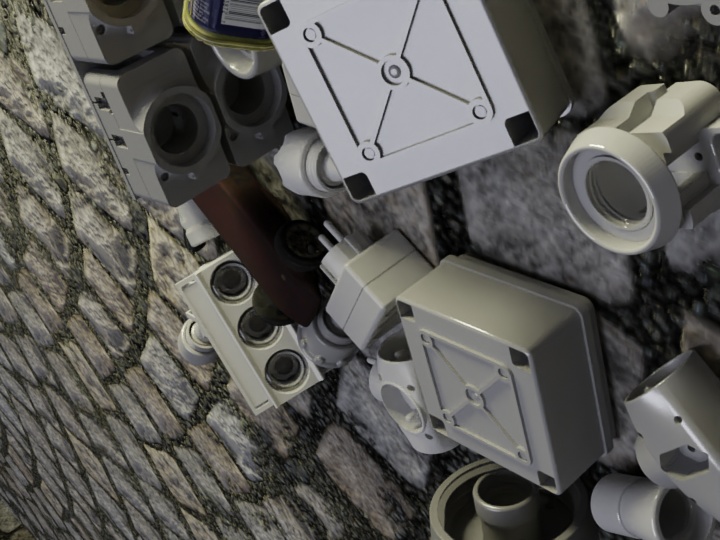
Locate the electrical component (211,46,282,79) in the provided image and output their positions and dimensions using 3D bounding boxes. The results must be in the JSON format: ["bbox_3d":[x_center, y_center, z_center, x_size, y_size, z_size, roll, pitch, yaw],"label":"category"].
[{"bbox_3d":[-0.059,-0.145,0.635,0.055,0.047,0.055,38,148,29],"label":"electrical component"}]

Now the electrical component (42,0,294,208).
[{"bbox_3d":[-0.121,-0.145,0.669,0.060,0.105,0.186,17,135,49],"label":"electrical component"}]

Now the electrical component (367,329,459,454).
[{"bbox_3d":[0.033,0.078,0.741,0.079,0.044,0.077,15,133,51],"label":"electrical component"}]

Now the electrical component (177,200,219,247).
[{"bbox_3d":[-0.126,-0.047,0.860,0.040,0.040,0.046,-18,99,62],"label":"electrical component"}]

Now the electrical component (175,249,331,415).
[{"bbox_3d":[-0.082,0.042,0.857,0.121,0.079,0.063,60,174,-9],"label":"electrical component"}]

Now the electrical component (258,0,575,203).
[{"bbox_3d":[0.026,-0.100,0.499,0.109,0.056,0.108,-17,108,34],"label":"electrical component"}]

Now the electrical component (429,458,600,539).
[{"bbox_3d":[0.095,0.159,0.672,0.108,0.108,0.060,21,131,47],"label":"electrical component"}]

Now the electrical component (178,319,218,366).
[{"bbox_3d":[-0.146,0.061,1.006,0.043,0.043,0.062,50,151,10],"label":"electrical component"}]

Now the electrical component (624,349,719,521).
[{"bbox_3d":[0.166,0.088,0.543,0.077,0.043,0.079,51,152,6],"label":"electrical component"}]

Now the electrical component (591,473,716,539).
[{"bbox_3d":[0.162,0.135,0.606,0.044,0.044,0.065,60,157,-9],"label":"electrical component"}]

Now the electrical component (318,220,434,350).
[{"bbox_3d":[0.000,0.000,0.703,0.076,0.047,0.065,48,152,13],"label":"electrical component"}]

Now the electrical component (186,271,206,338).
[{"bbox_3d":[-0.115,0.030,0.923,0.081,0.042,0.063,22,137,45],"label":"electrical component"}]

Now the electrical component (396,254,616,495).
[{"bbox_3d":[0.085,0.058,0.624,0.109,0.056,0.108,22,138,46],"label":"electrical component"}]

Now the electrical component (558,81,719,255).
[{"bbox_3d":[0.121,-0.042,0.454,0.078,0.057,0.058,8,127,55],"label":"electrical component"}]

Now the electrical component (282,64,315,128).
[{"bbox_3d":[-0.006,-0.117,0.583,0.066,0.047,0.076,25,140,44],"label":"electrical component"}]

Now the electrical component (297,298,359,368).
[{"bbox_3d":[-0.016,0.039,0.776,0.048,0.048,0.062,50,146,10],"label":"electrical component"}]

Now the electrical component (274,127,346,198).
[{"bbox_3d":[-0.021,-0.066,0.667,0.062,0.043,0.043,13,132,50],"label":"electrical component"}]
